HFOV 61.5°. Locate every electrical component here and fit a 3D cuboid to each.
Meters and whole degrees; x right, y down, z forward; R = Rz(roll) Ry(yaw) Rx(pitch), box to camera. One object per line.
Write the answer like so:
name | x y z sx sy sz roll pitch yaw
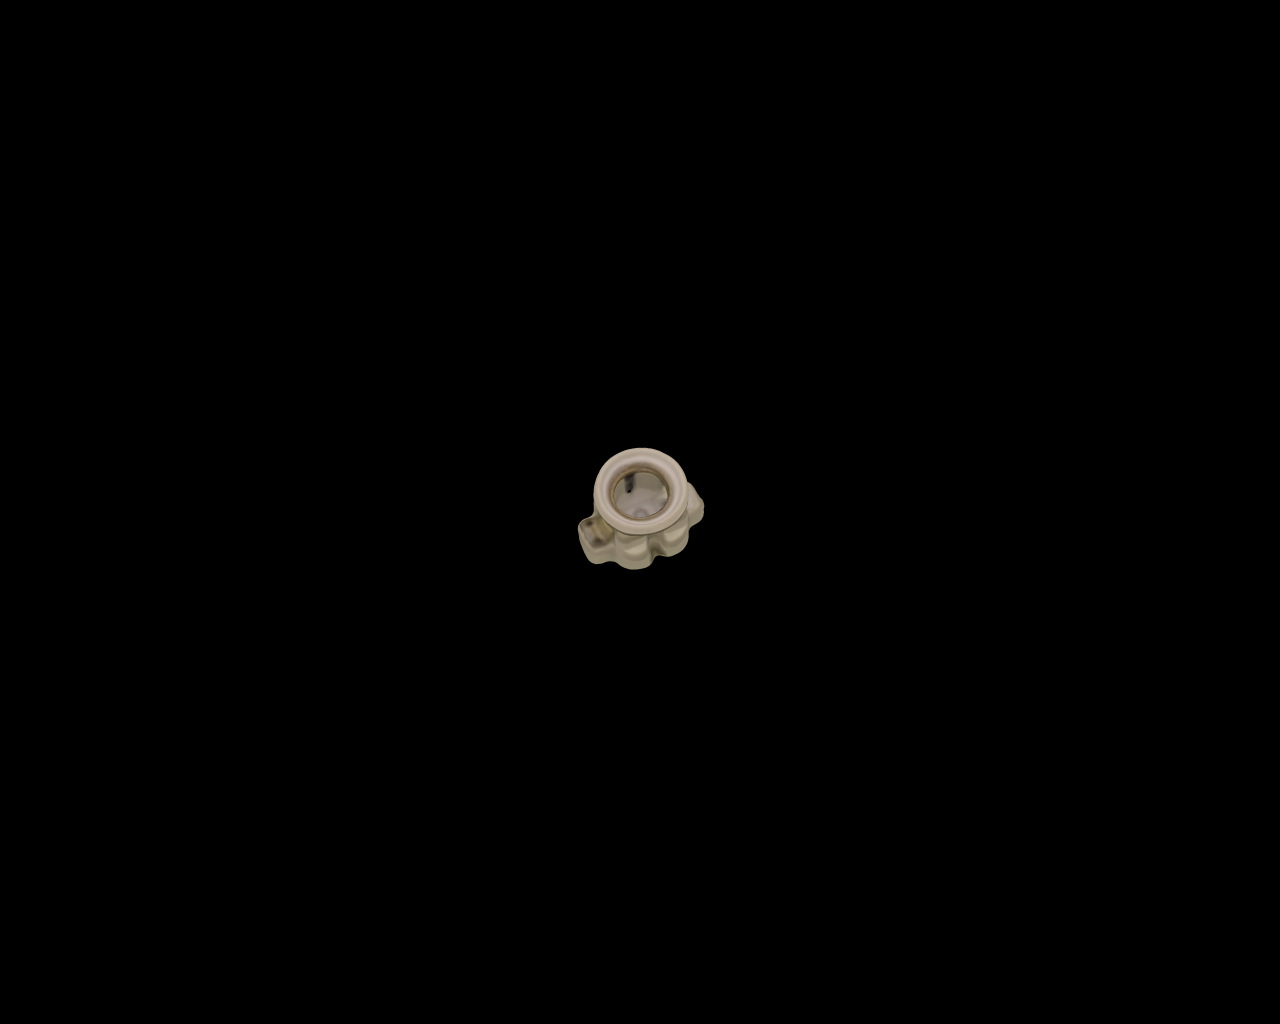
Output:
electrical component | 0.001 -0.003 0.650 0.078 0.058 0.057 -22 -24 -10
